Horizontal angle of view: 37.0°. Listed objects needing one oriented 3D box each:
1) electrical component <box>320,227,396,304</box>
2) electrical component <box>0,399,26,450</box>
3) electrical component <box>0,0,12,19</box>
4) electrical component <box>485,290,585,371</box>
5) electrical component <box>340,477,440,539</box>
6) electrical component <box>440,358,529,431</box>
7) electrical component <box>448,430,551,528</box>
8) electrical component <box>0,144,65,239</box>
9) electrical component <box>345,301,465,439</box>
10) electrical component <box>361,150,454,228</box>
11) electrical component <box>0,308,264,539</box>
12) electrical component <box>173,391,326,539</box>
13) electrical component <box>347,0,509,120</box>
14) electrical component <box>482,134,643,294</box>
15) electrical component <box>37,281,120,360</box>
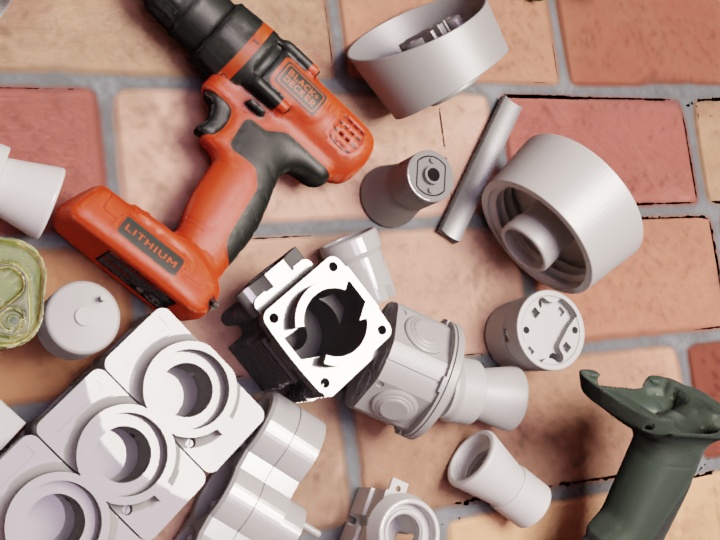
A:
[{"bbox_3d":[0.000,0.000,0.707,0.040,0.040,0.046,-25,97,-27],"label":"electrical component"},{"bbox_3d":[-0.221,0.086,0.580,0.055,0.066,0.048,-50,136,-15],"label":"electrical component"},{"bbox_3d":[-0.238,-0.162,0.614,0.057,0.058,0.078,47,66,-8],"label":"electrical component"},{"bbox_3d":[0.120,0.044,0.751,0.055,0.047,0.055,5,79,-24],"label":"electrical component"},{"bbox_3d":[0.019,0.164,0.677,0.048,0.055,0.066,27,70,-19],"label":"electrical component"},{"bbox_3d":[0.079,0.083,0.726,0.055,0.045,0.045,11,76,-23],"label":"electrical component"},{"bbox_3d":[0.097,0.144,0.726,0.065,0.044,0.044,40,67,-19],"label":"electrical component"},{"bbox_3d":[-0.203,-0.048,0.617,0.055,0.045,0.045,22,72,-20],"label":"electrical component"},{"bbox_3d":[0.029,0.063,0.687,0.051,0.080,0.080,25,71,-14],"label":"electrical component"},{"bbox_3d":[0.034,-0.056,0.718,0.044,0.065,0.044,5,79,-24],"label":"electrical component"},{"bbox_3d":[-0.139,0.105,0.610,0.089,0.062,0.150,48,65,-10],"label":"electrical component"},{"bbox_3d":[-0.058,0.150,0.645,0.074,0.052,0.138,35,69,-16],"label":"electrical component"},{"bbox_3d":[0.048,-0.147,0.726,0.099,0.099,0.064,-39,104,-25],"label":"electrical component"},{"bbox_3d":[0.132,-0.032,0.740,0.060,0.108,0.108,-41,99,-19],"label":"electrical component"},{"bbox_3d":[-0.161,0.031,0.603,0.040,0.078,0.040,5,78,-25],"label":"electrical component"}]
